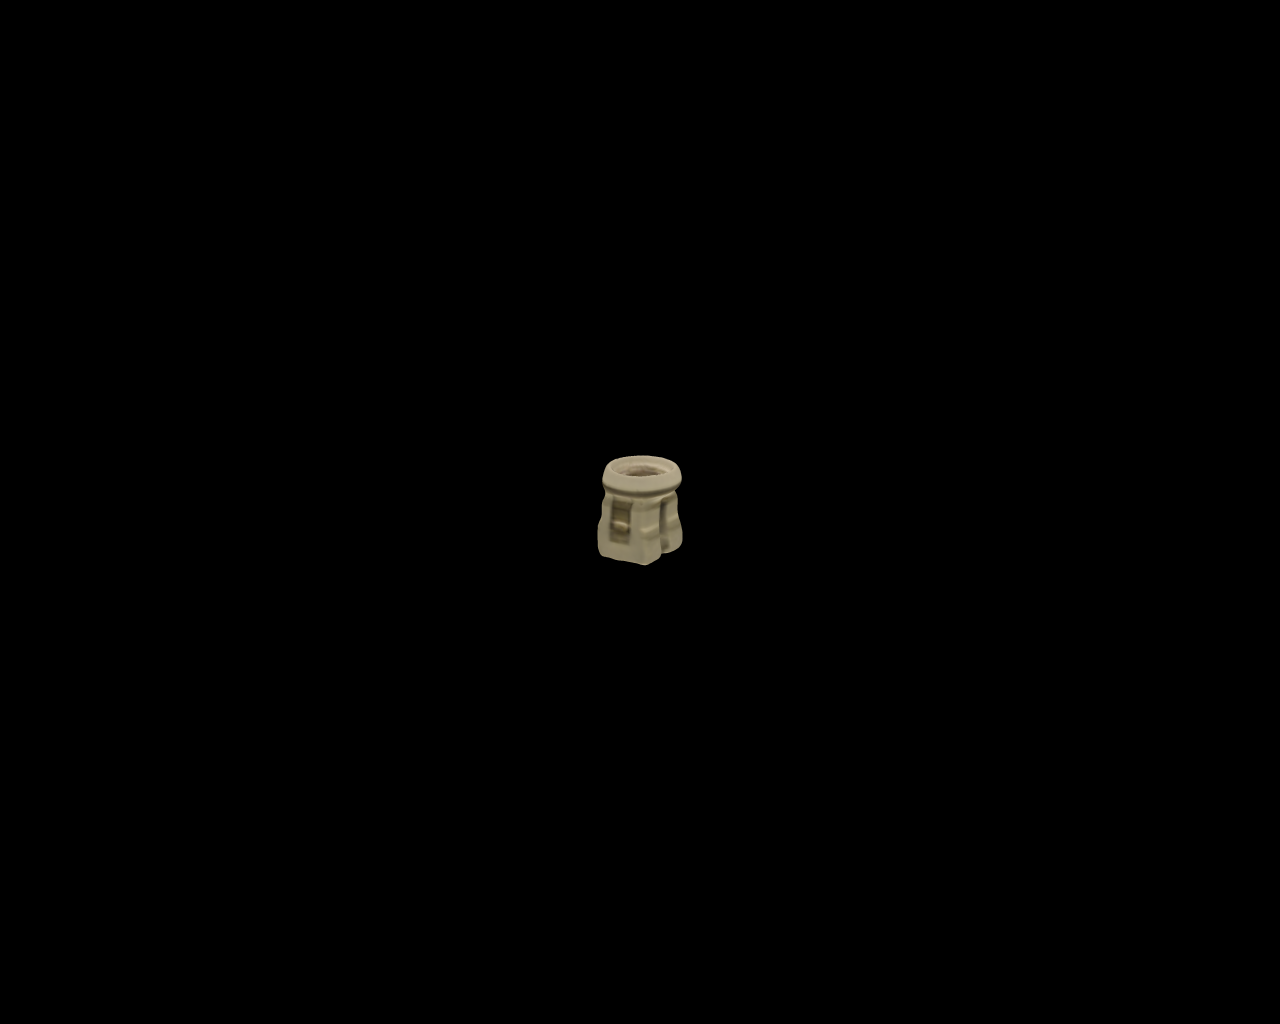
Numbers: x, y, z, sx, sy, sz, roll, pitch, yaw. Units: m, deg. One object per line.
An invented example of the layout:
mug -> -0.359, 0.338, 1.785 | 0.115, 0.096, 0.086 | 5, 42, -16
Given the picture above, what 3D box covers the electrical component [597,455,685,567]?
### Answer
electrical component -> 0.001, -0.003, 0.650 | 0.048, 0.055, 0.066 | 11, 21, 30
